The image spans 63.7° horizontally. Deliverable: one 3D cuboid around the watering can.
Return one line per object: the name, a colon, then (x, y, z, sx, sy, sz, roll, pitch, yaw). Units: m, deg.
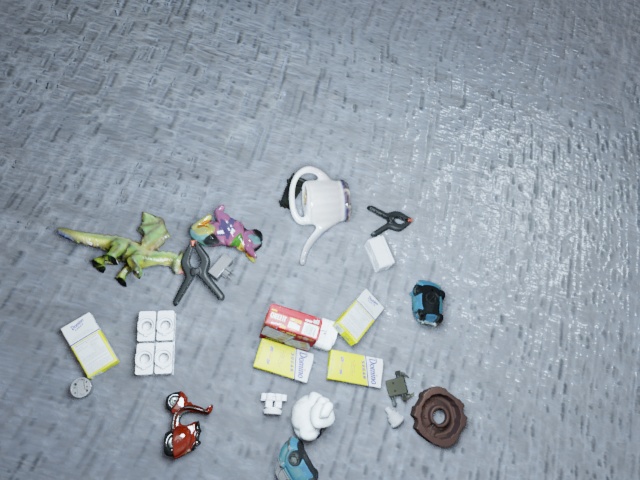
watering can: (0.006, -0.091, 1.811, 0.225, 0.103, 0.350, -4, 83, -15)

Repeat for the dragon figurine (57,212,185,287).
dragon figurine: (-0.609, 0.005, 1.674, 0.411, 0.119, 0.248, 34, 50, 2)

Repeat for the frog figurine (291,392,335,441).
frog figurine: (-0.022, 0.522, 1.523, 0.123, 0.157, 0.140, 22, 67, 0)
